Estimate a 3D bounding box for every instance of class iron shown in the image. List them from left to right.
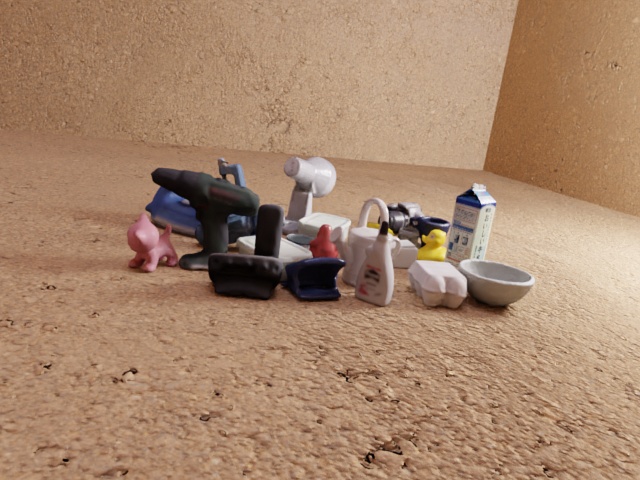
[{"bbox_3d":[-0.331,-0.093,1.492,0.257,0.141,0.119,17,18,29],"label":"iron"}]

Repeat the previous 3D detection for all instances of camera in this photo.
[{"bbox_3d":[0.241,-0.071,1.787,0.137,0.101,0.142,-3,19,-35],"label":"camera"}]

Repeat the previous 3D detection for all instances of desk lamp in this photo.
[{"bbox_3d":[-0.052,-0.136,1.657,0.117,0.213,0.204,16,17,27],"label":"desk lamp"}]

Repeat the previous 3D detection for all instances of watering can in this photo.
[{"bbox_3d":[0.105,0.003,1.268,0.100,0.194,0.173,20,20,38],"label":"watering can"}]

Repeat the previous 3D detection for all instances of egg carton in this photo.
[{"bbox_3d":[0.256,0.094,1.253,0.107,0.069,0.150,5,16,-12],"label":"egg carton"}]

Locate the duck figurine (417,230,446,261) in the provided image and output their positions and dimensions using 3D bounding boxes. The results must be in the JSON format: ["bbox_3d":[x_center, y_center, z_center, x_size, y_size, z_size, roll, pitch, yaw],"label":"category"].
[{"bbox_3d":[0.315,0.016,1.536,0.104,0.086,0.077,8,15,0],"label":"duck figurine"}]

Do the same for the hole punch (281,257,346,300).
[{"bbox_3d":[-0.014,0.066,1.173,0.109,0.091,0.100,0,17,-26],"label":"hole punch"}]

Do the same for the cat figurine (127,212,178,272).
[{"bbox_3d":[-0.351,0.001,1.187,0.067,0.118,0.128,15,17,25],"label":"cat figurine"}]

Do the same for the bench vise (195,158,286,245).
[{"bbox_3d":[-0.190,-0.085,1.387,0.208,0.220,0.121,1,17,-23],"label":"bench vise"}]

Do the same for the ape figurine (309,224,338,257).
[{"bbox_3d":[0.013,0.005,1.408,0.078,0.092,0.076,8,15,0],"label":"ape figurine"}]

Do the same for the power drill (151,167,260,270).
[{"bbox_3d":[-0.248,-0.043,1.228,0.230,0.208,0.075,3,16,-17],"label":"power drill"}]

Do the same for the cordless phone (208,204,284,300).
[{"bbox_3d":[-0.141,0.014,1.121,0.148,0.185,0.094,5,16,-12],"label":"cordless phone"}]

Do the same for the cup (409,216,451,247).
[{"bbox_3d":[0.304,-0.015,1.625,0.117,0.095,0.092,14,16,20],"label":"cup"}]

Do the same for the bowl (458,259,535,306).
[{"bbox_3d":[0.386,0.103,1.279,0.167,0.075,0.167,8,15,-2],"label":"bowl"}]

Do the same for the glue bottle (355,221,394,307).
[{"bbox_3d":[0.118,0.044,1.165,0.078,0.173,0.037,16,17,27],"label":"glue bottle"}]
